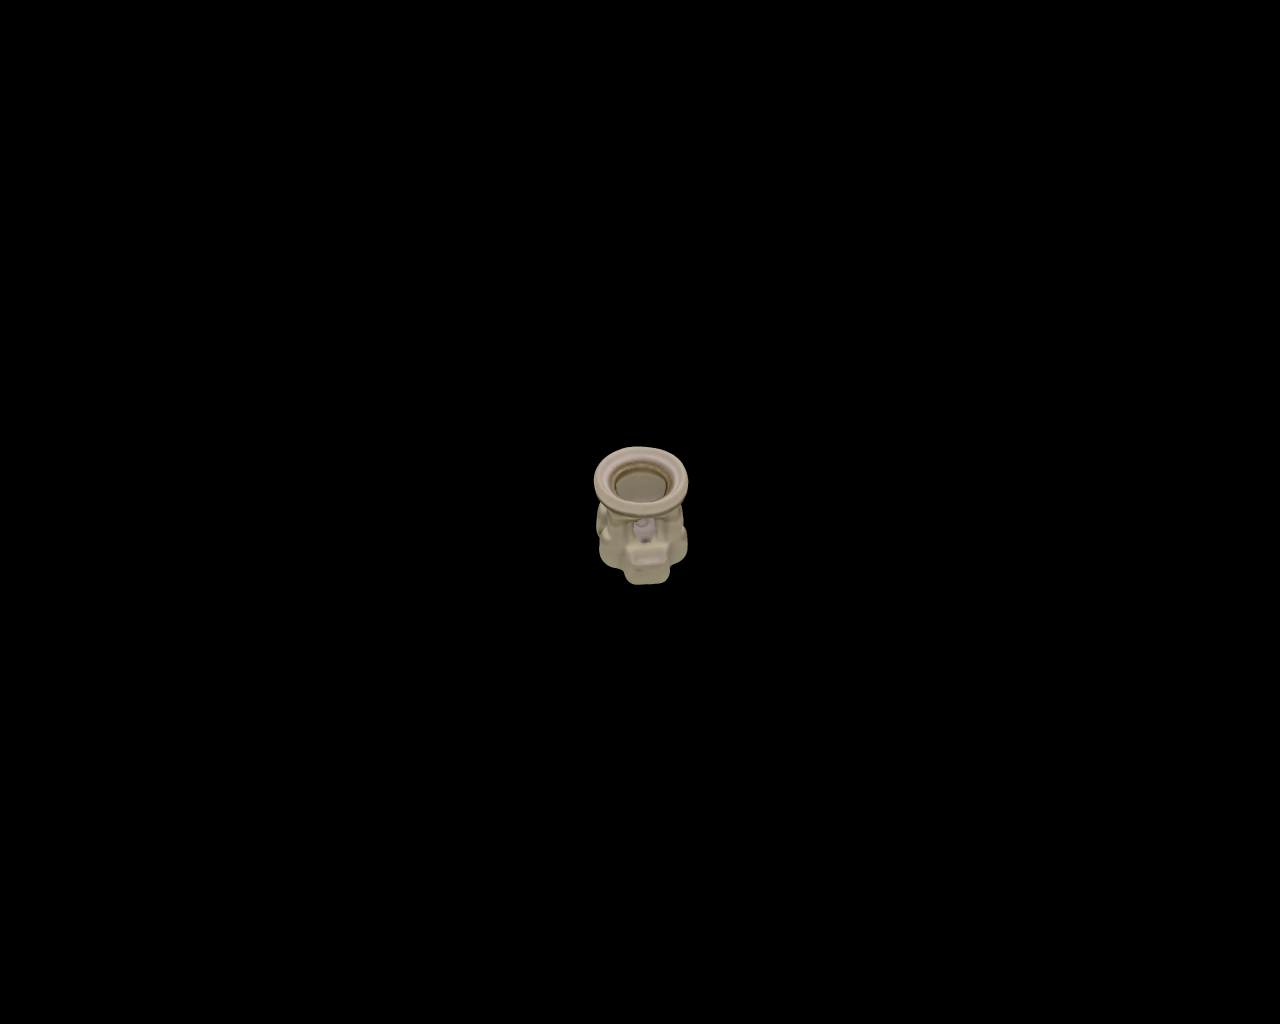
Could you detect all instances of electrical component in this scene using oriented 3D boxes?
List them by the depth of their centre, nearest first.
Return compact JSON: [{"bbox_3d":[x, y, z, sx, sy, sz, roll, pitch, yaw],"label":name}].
[{"bbox_3d":[0.001,-0.003,0.650,0.058,0.056,0.078,-4,44,-4],"label":"electrical component"}]
